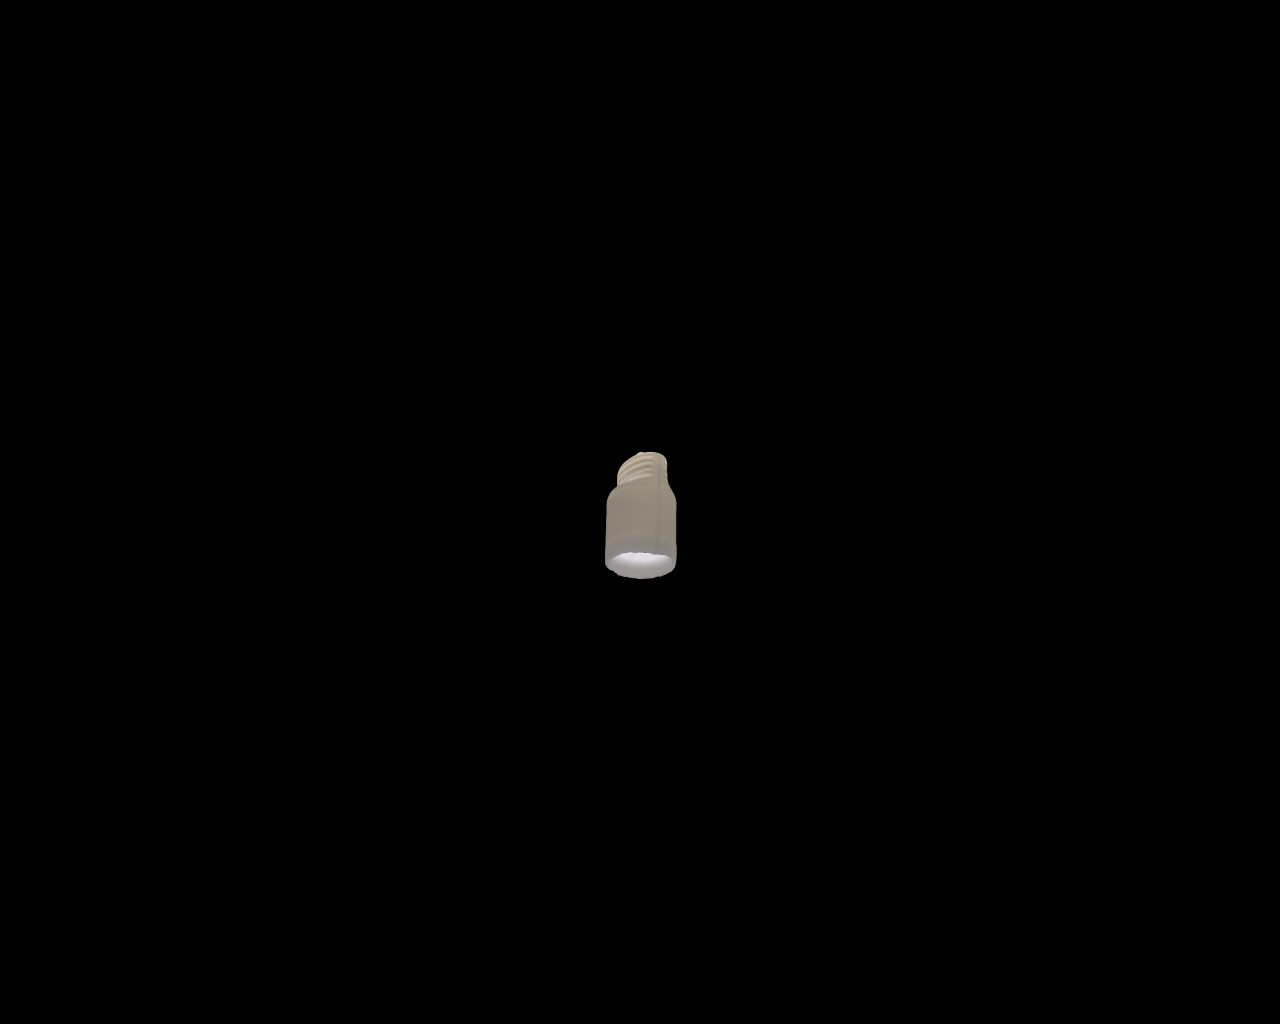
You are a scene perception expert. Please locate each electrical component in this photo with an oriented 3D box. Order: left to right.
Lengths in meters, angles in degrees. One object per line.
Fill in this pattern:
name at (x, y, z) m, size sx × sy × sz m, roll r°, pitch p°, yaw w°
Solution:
electrical component at (0.001, -0.003, 0.650) m, size 0.043 × 0.081 × 0.043 m, roll 0°, pitch -28°, yaw 0°
